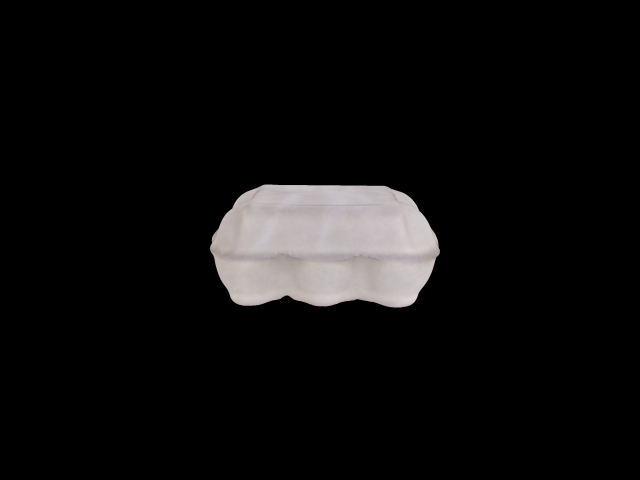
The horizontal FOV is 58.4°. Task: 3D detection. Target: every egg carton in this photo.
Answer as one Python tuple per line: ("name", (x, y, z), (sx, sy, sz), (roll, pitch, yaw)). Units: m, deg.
("egg carton", (0.004, 0.001, 0.400), (0.150, 0.069, 0.107), (0, 15, 0))
